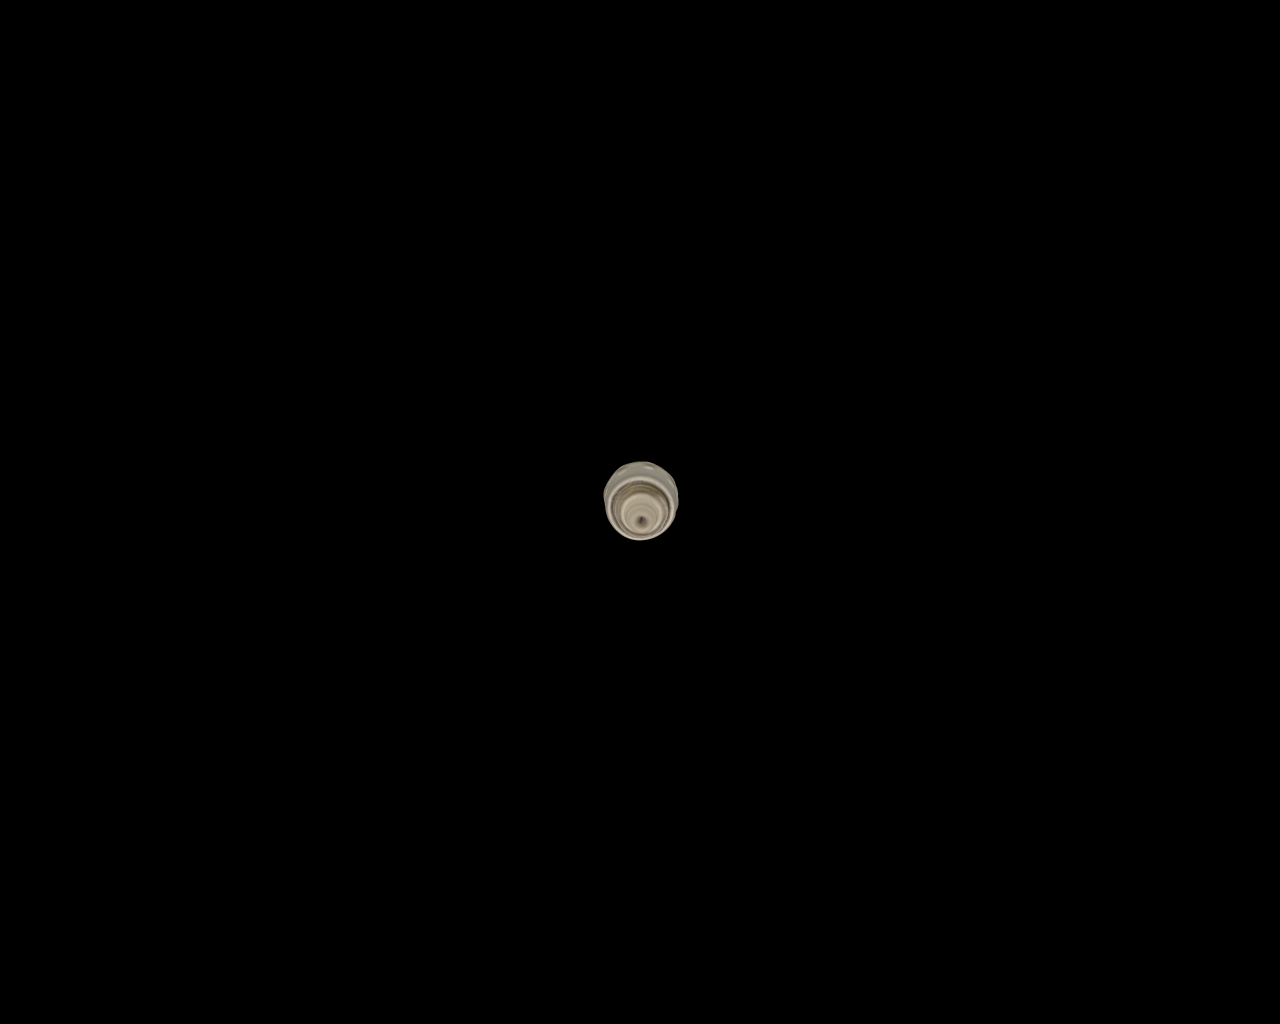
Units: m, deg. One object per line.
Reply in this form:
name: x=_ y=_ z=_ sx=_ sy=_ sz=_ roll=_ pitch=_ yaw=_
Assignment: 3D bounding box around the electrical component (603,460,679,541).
electrical component: x=0.001 y=-0.003 z=0.650 sx=0.048 sy=0.048 sz=0.062 roll=0 pitch=16 yaw=0
